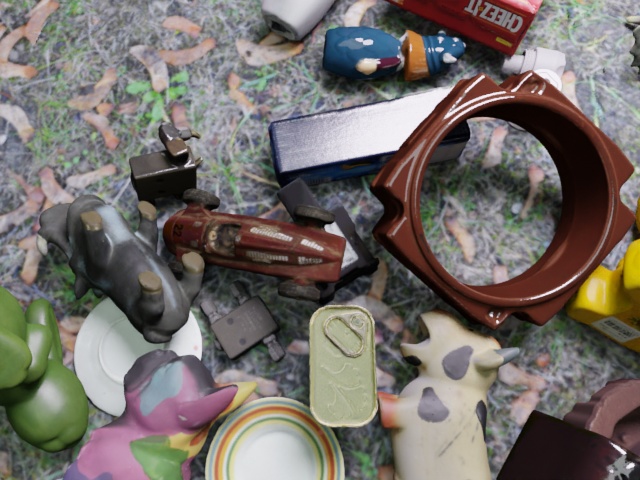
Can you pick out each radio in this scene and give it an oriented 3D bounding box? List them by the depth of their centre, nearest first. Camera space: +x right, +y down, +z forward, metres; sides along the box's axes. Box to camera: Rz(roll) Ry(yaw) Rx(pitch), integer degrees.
[{"bbox_3d":[0.257,0.218,0.382,0.230,0.131,0.073,30,81,7],"label":"radio"}]

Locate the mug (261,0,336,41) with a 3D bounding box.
[{"bbox_3d":[-0.020,-0.285,0.600,0.081,0.109,0.107,28,90,4],"label":"mug"}]

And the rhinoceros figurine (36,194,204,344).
[{"bbox_3d":[-0.197,0.019,0.523,0.190,0.112,0.073,37,37,17],"label":"rhinoceros figurine"}]

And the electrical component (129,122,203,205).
[{"bbox_3d":[-0.155,-0.074,0.551,0.078,0.102,0.045,-15,71,-12],"label":"electrical component"}]

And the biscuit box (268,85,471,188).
[{"bbox_3d":[0.049,-0.105,0.568,0.203,0.059,0.063,-10,76,-1],"label":"biscuit box"}]

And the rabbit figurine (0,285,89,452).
[{"bbox_3d":[-0.285,0.124,0.485,0.121,0.170,0.159,-35,35,-9],"label":"rabbit figurine"}]

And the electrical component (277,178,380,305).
[{"bbox_3d":[-0.001,-0.002,0.549,0.075,0.047,0.119,-35,76,-7],"label":"electrical component"}]

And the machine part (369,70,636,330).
[{"bbox_3d":[0.164,-0.035,0.498,0.201,0.087,0.201,41,90,-7],"label":"machine part"}]

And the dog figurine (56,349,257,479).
[{"bbox_3d":[-0.137,0.205,0.456,0.219,0.108,0.191,-36,74,0],"label":"dog figurine"}]

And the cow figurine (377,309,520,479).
[{"bbox_3d":[0.116,0.159,0.484,0.127,0.085,0.195,-5,78,0],"label":"cow figurine"}]

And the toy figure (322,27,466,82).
[{"bbox_3d":[0.081,-0.207,0.597,0.155,0.058,0.064,3,81,-2],"label":"toy figure"}]

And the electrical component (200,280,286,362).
[{"bbox_3d":[-0.077,0.090,0.541,0.063,0.021,0.094,-34,77,-6],"label":"electrical component"}]

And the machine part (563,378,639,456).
[{"bbox_3d":[0.305,0.211,0.478,0.179,0.056,0.179,0,76,1],"label":"machine part"}]

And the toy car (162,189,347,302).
[{"bbox_3d":[-0.071,0.003,0.516,0.202,0.053,0.089,10,82,30],"label":"toy car"}]

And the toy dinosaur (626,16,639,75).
[{"bbox_3d":[0.418,-0.118,0.536,0.192,0.131,0.404,-1,79,15],"label":"toy dinosaur"}]

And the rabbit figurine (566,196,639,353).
[{"bbox_3d":[0.340,0.020,0.502,0.162,0.121,0.173,24,59,5],"label":"rabbit figurine"}]
